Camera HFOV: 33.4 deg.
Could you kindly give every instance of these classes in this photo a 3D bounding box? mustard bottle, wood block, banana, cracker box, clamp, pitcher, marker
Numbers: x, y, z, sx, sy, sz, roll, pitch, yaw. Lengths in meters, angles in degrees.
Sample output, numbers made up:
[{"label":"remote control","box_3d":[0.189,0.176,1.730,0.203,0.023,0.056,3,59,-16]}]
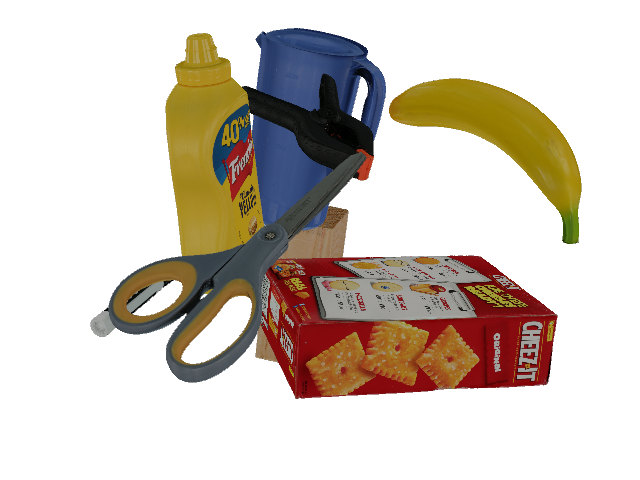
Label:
[{"label":"mustard bottle","box_3d":[-0.081,-0.062,0.815,0.058,0.192,0.096,3,24,20]},{"label":"wood block","box_3d":[-0.026,0.058,1.454,0.090,0.206,0.090,11,21,11]},{"label":"banana","box_3d":[0.120,-0.076,0.763,0.037,0.070,0.198,6,28,-44]},{"label":"cracker box","box_3d":[0.065,0.069,0.903,0.213,0.072,0.164,0,17,-14]},{"label":"clamp","box_3d":[-0.009,-0.119,1.093,0.120,0.039,0.172,-13,41,-21]},{"label":"pitcher","box_3d":[-0.017,-0.137,1.343,0.144,0.243,0.149,4,23,-16]},{"label":"marker","box_3d":[-0.167,0.051,0.973,0.020,0.020,0.121,0,24,28]}]

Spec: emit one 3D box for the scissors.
[{"label":"scissors","box_3d":[-0.050,0.002,0.627,0.096,0.016,0.201,12,45,17]}]
